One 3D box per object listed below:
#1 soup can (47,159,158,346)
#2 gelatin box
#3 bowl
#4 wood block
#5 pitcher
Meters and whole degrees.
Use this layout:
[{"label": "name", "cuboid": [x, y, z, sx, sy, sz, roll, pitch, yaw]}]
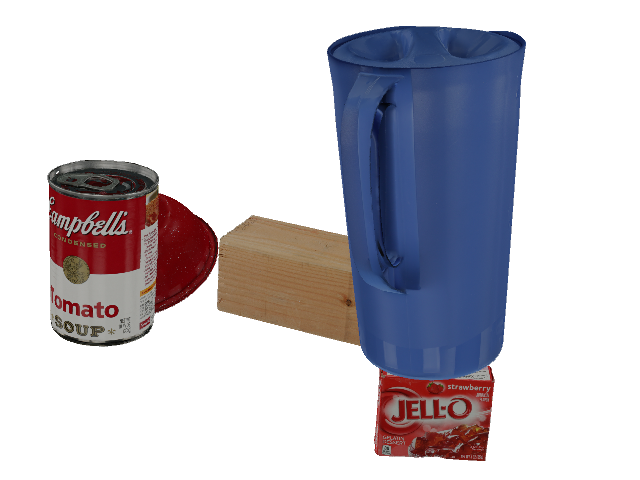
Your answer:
[{"label": "soup can", "cuboid": [-0.138, 0.007, 0.677, 0.068, 0.102, 0.068, 5, 22, -2]}, {"label": "gelatin box", "cuboid": [0.089, 0.134, 0.841, 0.089, 0.073, 0.030, 3, 22, 2]}, {"label": "bowl", "cuboid": [-0.181, 0.001, 1.014, 0.162, 0.055, 0.162, -6, 41, 5]}, {"label": "wood block", "cuboid": [-0.002, 0.046, 1.180, 0.206, 0.091, 0.090, 13, 24, 19]}, {"label": "pitcher", "cuboid": [0.071, -0.024, 0.754, 0.149, 0.243, 0.145, -9, 23, -14]}]
